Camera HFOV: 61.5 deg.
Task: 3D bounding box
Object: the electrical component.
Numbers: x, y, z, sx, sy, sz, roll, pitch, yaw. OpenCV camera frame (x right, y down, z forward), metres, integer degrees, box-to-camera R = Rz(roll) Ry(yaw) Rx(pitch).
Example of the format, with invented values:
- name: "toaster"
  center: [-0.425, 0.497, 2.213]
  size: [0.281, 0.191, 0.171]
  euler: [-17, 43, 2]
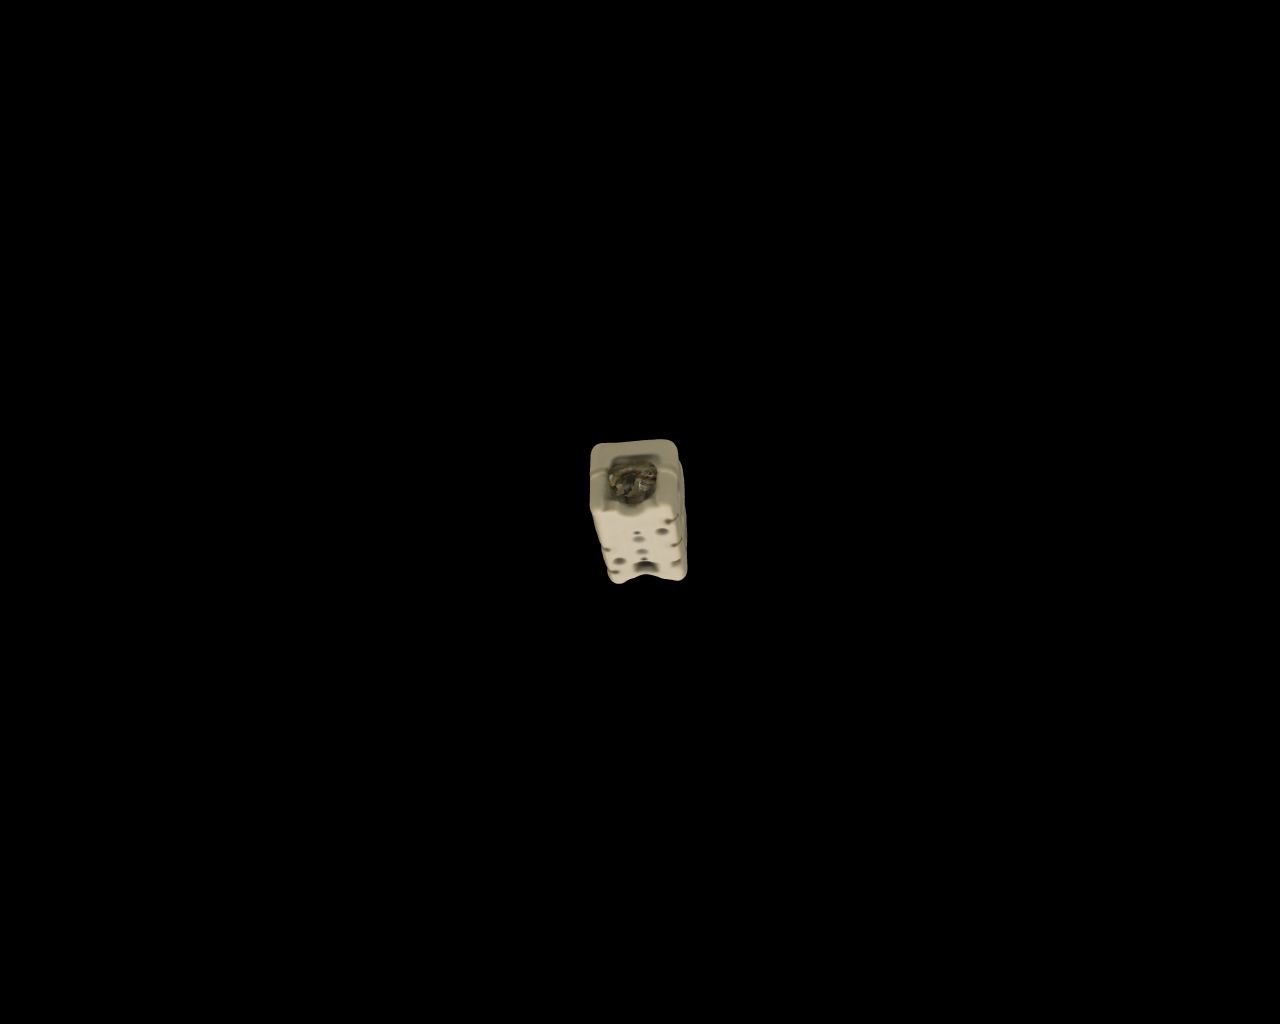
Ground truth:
- name: "electrical component"
  center: [0.001, -0.003, 0.650]
  size: [0.050, 0.056, 0.089]
  euler: [-3, -33, 5]
